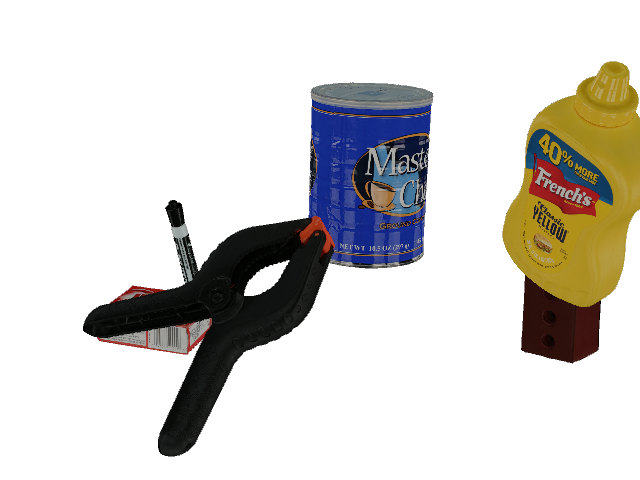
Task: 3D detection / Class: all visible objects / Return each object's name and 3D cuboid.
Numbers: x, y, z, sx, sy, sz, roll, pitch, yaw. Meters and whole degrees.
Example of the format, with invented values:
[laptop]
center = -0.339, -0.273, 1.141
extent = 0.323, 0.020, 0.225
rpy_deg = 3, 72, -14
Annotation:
[coffee can]
center = 0.041, -0.058, 0.912
extent = 0.103, 0.140, 0.103
rpy_deg = 2, 16, -1
[mustard bottle]
center = 0.187, -0.045, 0.760
extent = 0.058, 0.192, 0.096
rpy_deg = -26, 53, -26
[clamp]
center = -0.059, 0.053, 0.671
extent = 0.171, 0.120, 0.039
rpy_deg = -32, -27, 3
[marker]
center = -0.153, 0.009, 1.202
extent = 0.020, 0.121, 0.020
rpy_deg = -8, 30, 4
[gelatin box]
center = -0.144, 0.068, 0.946
extent = 0.089, 0.030, 0.073
rpy_deg = 7, 19, 16
[foam brick]
center = 0.213, 0.062, 0.941
extent = 0.053, 0.078, 0.051
rpy_deg = 11, 19, 39
